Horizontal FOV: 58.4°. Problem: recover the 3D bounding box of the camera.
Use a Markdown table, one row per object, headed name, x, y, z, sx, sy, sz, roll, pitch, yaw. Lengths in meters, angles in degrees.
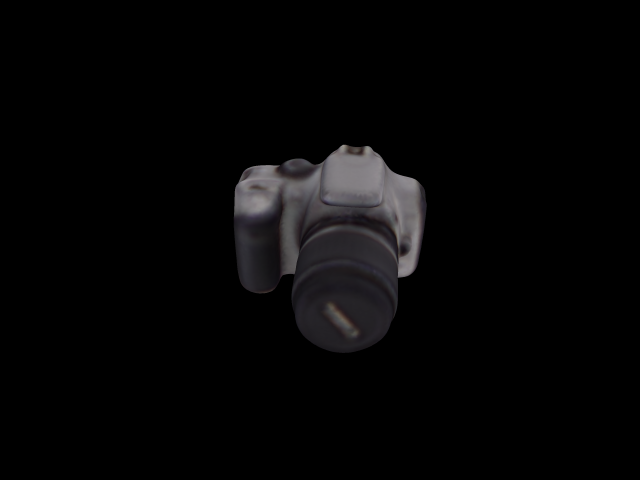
| name | x | y | z | sx | sy | sz | roll | pitch | yaw |
| --- | --- | --- | --- | --- | --- | --- | --- | --- | --- |
| camera | 0.004 | 0.001 | 0.400 | 0.143 | 0.101 | 0.137 | 3 | 37 | 4 |
